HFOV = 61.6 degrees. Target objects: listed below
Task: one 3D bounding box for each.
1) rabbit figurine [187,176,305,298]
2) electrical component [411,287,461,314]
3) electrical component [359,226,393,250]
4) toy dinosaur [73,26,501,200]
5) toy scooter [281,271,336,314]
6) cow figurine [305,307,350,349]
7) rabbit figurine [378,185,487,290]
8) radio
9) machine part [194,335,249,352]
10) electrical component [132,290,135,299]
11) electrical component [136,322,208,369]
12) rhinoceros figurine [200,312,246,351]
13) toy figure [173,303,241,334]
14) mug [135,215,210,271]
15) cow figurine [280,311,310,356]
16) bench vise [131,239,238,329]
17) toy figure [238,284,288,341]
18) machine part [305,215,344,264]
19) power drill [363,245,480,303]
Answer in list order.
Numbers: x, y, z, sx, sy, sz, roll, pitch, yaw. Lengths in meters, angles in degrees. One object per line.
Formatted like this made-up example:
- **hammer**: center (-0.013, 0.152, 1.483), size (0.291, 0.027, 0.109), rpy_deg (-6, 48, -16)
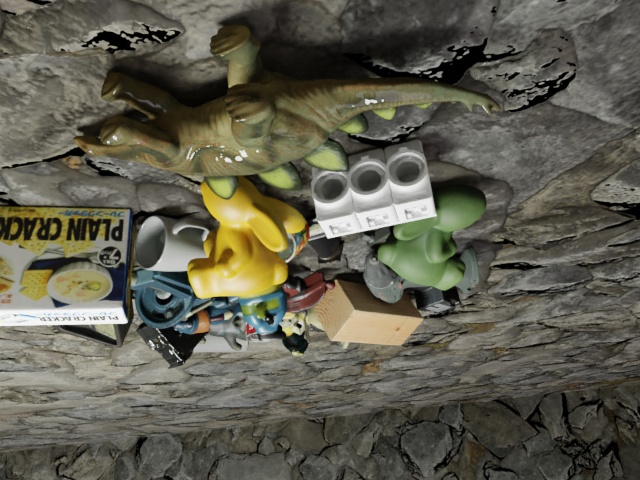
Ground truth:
- **rabbit figurine**: center (-0.109, -0.012, 0.733), size (0.163, 0.122, 0.173), rpy_deg (3, 116, 22)
- **electrical component**: center (0.247, 0.124, 1.181), size (0.075, 0.048, 0.119), rpy_deg (-26, 148, 35)
- **electrical component**: center (0.115, -0.005, 0.926), size (0.094, 0.021, 0.063), rpy_deg (16, 146, -35)
- **toy dinosaur**: center (-0.057, -0.126, 0.571), size (0.472, 0.105, 0.198), rpy_deg (-5, 163, 19)
- **toy scooter**: center (-0.051, 0.096, 1.038), size (0.135, 0.075, 0.183), rpy_deg (-24, 151, 32)
- **cow figurine**: center (0.051, 0.192, 1.235), size (0.194, 0.085, 0.127), rpy_deg (23, 146, -37)
- **rabbit figurine**: center (0.173, -0.026, 0.831), size (0.159, 0.121, 0.170), rpy_deg (17, 129, -24)
- **radio**: center (-0.395, 0.094, 0.910), size (0.131, 0.073, 0.229), rpy_deg (15, 142, -4)
- **machine part**: center (-0.252, 0.221, 1.246), size (0.243, 0.079, 0.079), rpy_deg (1, 153, -15)
- **electrical component**: center (-0.360, 0.102, 1.022), size (0.078, 0.045, 0.102), rpy_deg (14, 148, -31)
- **electrical component**: center (-0.295, 0.169, 1.069), size (0.058, 0.115, 0.134), rpy_deg (-24, 110, 29)
- **rhinoceros figurine**: center (-0.189, 0.180, 1.171), size (0.190, 0.073, 0.112), rpy_deg (6, 132, 1)
- **toy figure**: center (-0.223, 0.148, 1.065), size (0.154, 0.057, 0.064), rpy_deg (-23, -169, -40)
- **mug**: center (-0.210, 0.002, 0.828), size (0.109, 0.081, 0.107), rpy_deg (-41, 150, 25)
- **cow figurine**: center (-0.066, 0.208, 1.234), size (0.068, 0.098, 0.167), rpy_deg (-4, 154, 12)
- **bench vise**: center (-0.240, 0.081, 0.922), size (0.224, 0.129, 0.240), rpy_deg (-12, 160, 17)
- **toy figure**: center (-0.104, 0.079, 0.888), size (0.089, 0.180, 0.082), rpy_deg (-16, -170, -40)
- **machine part**: center (-0.002, -0.003, 0.893), size (0.084, 0.039, 0.138), rpy_deg (-22, 148, 13)
- **power drill**: center (0.185, 0.063, 1.001), size (0.207, 0.086, 0.232), rpy_deg (-11, 159, 0)
